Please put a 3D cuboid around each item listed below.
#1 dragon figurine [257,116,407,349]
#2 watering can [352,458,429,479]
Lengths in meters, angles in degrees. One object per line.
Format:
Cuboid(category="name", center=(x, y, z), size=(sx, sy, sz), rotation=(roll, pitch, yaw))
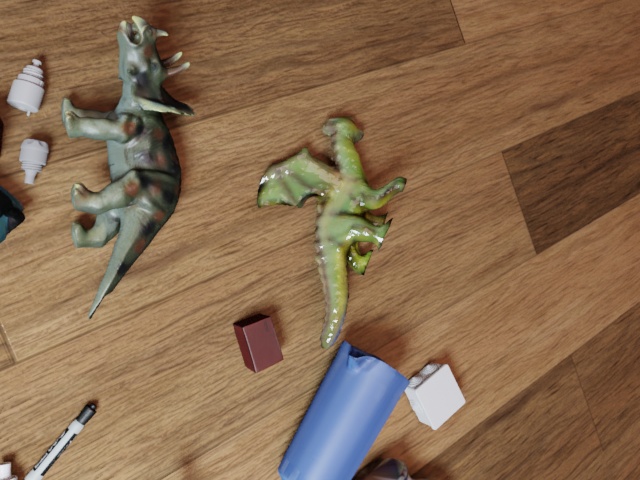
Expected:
Cuboid(category="dragon figurine", center=(0.003, -0.046, 0.905), size=(0.242, 0.120, 0.416), rotation=(27, 72, -4))
Cuboid(category="watering can", center=(0.092, 0.526, 0.871), size=(0.351, 0.103, 0.223), rotation=(-32, 98, -26))
